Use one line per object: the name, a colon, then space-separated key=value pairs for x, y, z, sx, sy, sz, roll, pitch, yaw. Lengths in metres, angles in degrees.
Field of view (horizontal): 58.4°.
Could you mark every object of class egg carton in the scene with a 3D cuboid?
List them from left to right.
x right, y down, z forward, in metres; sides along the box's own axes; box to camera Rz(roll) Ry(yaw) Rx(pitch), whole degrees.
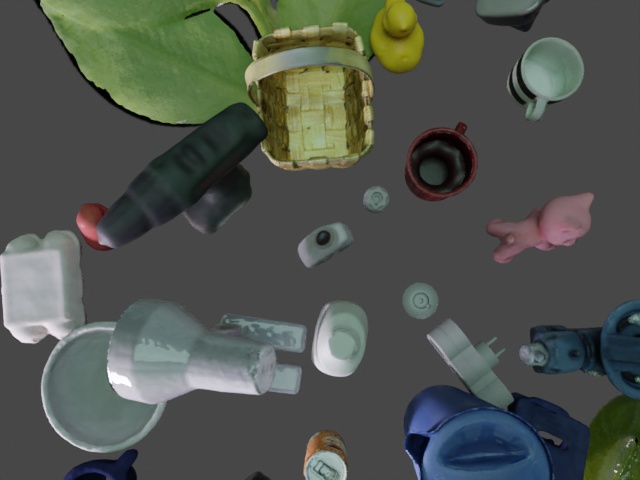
egg carton: x=-0.375 y=0.064 z=0.784 sx=0.107 sy=0.069 sz=0.150 roll=-7 pitch=85 yaw=0

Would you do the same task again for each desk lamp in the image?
desk lamp: x=-0.124 y=0.139 z=0.701 sx=0.203 sy=0.213 sz=0.118 roll=6 pitch=85 yaw=2

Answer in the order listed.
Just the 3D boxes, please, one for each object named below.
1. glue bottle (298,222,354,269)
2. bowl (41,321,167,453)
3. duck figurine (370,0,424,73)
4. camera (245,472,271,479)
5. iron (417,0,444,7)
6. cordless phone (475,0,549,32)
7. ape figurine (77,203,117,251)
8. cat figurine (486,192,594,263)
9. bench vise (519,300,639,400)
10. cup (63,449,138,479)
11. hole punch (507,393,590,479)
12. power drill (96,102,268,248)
glue bottle: x=0.007 y=0.003 z=0.731 sx=0.078 sy=0.173 sz=0.037 roll=-30 pitch=85 yaw=-1
bowl: x=-0.275 y=0.191 z=0.768 sx=0.167 sy=0.075 sz=0.167 roll=0 pitch=85 yaw=1
duck figurine: x=0.111 y=-0.293 z=0.800 sx=0.077 sy=0.086 sz=0.104 roll=-10 pitch=85 yaw=0
camera: x=-0.048 y=0.364 z=0.736 sx=0.143 sy=0.101 sz=0.137 roll=-39 pitch=85 yaw=-2
iron: x=0.104 y=-0.456 z=0.787 sx=0.118 sy=0.141 sz=0.258 roll=-36 pitch=85 yaw=-2
cordless phone: x=0.283 y=-0.376 z=0.755 sx=0.094 sy=0.185 sz=0.148 roll=20 pitch=85 yaw=3
ape figurine: x=-0.298 y=-0.024 z=0.779 sx=0.078 sy=0.092 sz=0.076 roll=42 pitch=87 yaw=4
cat figurine: x=0.296 y=-0.017 z=0.756 sx=0.128 sy=0.118 sz=0.067 roll=-18 pitch=85 yaw=-1
bench vise: x=0.362 y=0.147 z=0.689 sx=0.207 sy=0.220 sz=0.121 roll=-22 pitch=85 yaw=-1
cup: x=-0.270 y=0.313 z=0.747 sx=0.091 sy=0.095 sz=0.118 roll=38 pitch=87 yaw=4
hole punch: x=0.289 y=0.262 z=0.745 sx=0.108 sy=0.091 sz=0.101 roll=23 pitch=86 yaw=3
power drill: x=-0.156 y=-0.067 z=0.723 sx=0.075 sy=0.208 sz=0.230 roll=44 pitch=87 yaw=5
